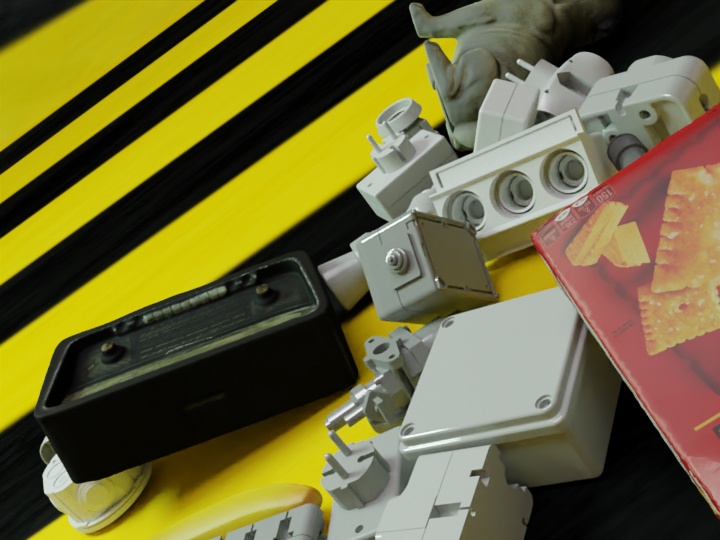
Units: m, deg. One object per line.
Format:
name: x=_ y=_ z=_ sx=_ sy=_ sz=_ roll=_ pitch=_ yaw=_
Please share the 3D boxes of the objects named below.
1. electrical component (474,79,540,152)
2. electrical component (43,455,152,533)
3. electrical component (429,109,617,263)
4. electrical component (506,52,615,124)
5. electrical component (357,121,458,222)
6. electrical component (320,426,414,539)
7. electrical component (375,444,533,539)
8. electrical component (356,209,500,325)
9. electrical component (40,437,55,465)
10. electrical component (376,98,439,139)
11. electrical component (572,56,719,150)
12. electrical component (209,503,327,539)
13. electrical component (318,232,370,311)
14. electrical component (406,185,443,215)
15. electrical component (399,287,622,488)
electrical component: x=0.132 y=-0.097 z=0.849 sx=0.076 sy=0.083 sz=0.047 roll=15 pitch=46 yaw=13
electrical component: x=-0.212 y=0.166 z=0.867 sx=0.080 sy=0.051 sz=0.080 roll=-30 pitch=26 yaw=16
electrical component: x=0.122 y=-0.059 z=0.788 sx=0.121 sy=0.078 sz=0.063 roll=-22 pitch=0 yaw=31
electrical component: x=0.160 y=-0.149 z=0.893 sx=0.077 sy=0.079 sz=0.043 roll=-51 pitch=-15 yaw=-26
electrical component: x=0.035 y=-0.098 z=0.963 sx=0.083 sy=0.075 sz=0.047 roll=-41 pitch=25 yaw=-7
electrical component: x=0.003 y=0.125 z=0.625 sx=0.047 sy=0.075 sz=0.083 roll=-27 pitch=27 yaw=21
electrical component: x=0.047 y=0.143 z=0.566 sx=0.056 sy=0.050 sz=0.089 roll=-16 pitch=32 yaw=36
electrical component: x=0.041 y=0.001 z=0.746 sx=0.061 sy=0.096 sz=0.061 roll=-29 pitch=68 yaw=31
electrical component: x=-0.240 y=0.134 z=0.966 sx=0.079 sy=0.044 sz=0.077 roll=-26 pitch=27 yaw=23
electrical component: x=0.047 y=-0.130 z=1.026 sx=0.048 sy=0.055 sz=0.066 roll=-41 pitch=25 yaw=-8
electrical component: x=0.212 y=-0.117 z=0.789 sx=0.095 sy=0.053 sz=0.059 roll=-8 pitch=38 yaw=47
electrical component: x=-0.054 y=0.184 z=0.628 sx=0.089 sy=0.050 sz=0.055 roll=-25 pitch=27 yaw=25
electrical component: x=0.000 y=0.000 z=0.879 sx=0.055 sy=0.045 sz=0.045 roll=-35 pitch=25 yaw=4
electrical component: x=0.059 y=-0.051 z=0.902 sx=0.035 sy=0.035 sz=0.061 roll=-21 pitch=28 yaw=32
electrical component: x=0.091 y=0.070 z=0.625 sx=0.109 sy=0.056 sz=0.108 roll=-18 pitch=31 yaw=36
